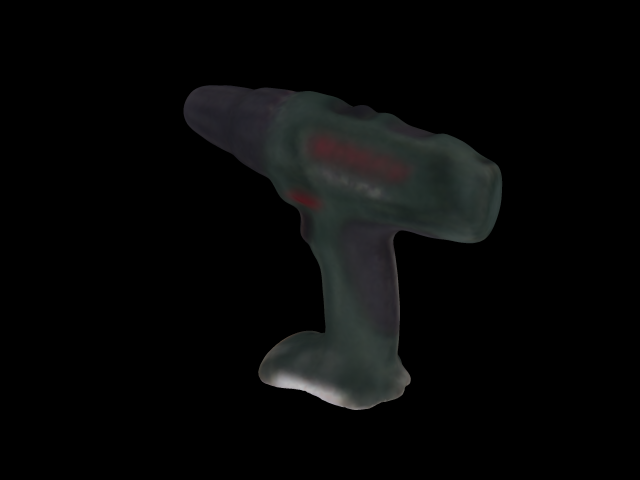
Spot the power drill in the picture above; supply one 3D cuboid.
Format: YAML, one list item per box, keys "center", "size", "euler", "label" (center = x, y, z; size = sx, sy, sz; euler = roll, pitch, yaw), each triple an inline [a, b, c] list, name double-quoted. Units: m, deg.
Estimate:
- center: [0.004, 0.001, 0.400]
  size: [0.228, 0.208, 0.076]
  euler: [8, 20, 25]
  label: "power drill"
